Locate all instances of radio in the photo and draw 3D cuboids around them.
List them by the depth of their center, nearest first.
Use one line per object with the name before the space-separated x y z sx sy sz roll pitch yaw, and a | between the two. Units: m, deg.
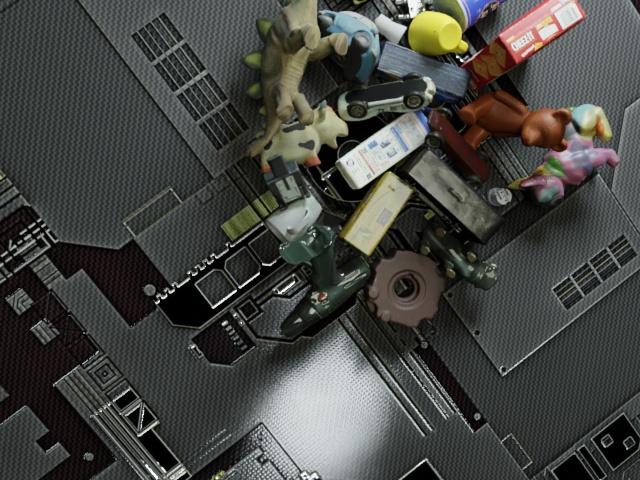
radio | 0.266 -0.092 1.128 0.229 0.131 0.073 42 90 -8

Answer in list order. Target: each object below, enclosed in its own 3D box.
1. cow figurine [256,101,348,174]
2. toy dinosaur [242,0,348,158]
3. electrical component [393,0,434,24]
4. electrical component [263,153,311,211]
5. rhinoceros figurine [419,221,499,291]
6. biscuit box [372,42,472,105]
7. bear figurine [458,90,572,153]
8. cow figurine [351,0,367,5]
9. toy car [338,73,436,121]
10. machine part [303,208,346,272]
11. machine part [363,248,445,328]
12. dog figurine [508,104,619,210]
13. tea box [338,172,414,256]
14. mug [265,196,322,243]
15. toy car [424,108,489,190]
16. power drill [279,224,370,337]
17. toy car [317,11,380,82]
cow figurine | -0.037 -0.213 1.114 0.195 0.085 0.127 -12 100 -4
toy dinosaur | -0.053 -0.380 1.038 0.105 0.199 0.471 18 98 -49
electrical component | 0.202 -0.490 1.143 0.094 0.021 0.063 -9 86 -17
electrical component | -0.073 -0.123 1.066 0.075 0.048 0.119 -27 124 3
rhinoceros figurine | 0.297 0.039 1.157 0.190 0.112 0.073 39 105 5
biscuit box | 0.216 -0.352 1.142 0.203 0.059 0.062 18 90 -7
bear figurine | 0.403 -0.228 1.109 0.132 0.120 0.196 -42 56 -17
cow figurine | 0.123 -0.566 1.114 0.167 0.068 0.098 -30 102 0
toy car | 0.135 -0.291 1.104 0.202 0.056 0.073 -6 52 15
machine part | -0.002 -0.003 1.152 0.084 0.039 0.139 33 91 -2
machine part | 0.184 0.104 1.170 0.179 0.056 0.179 0 93 -8
dog figurine | 0.515 -0.174 1.166 0.219 0.108 0.191 -21 96 -2
tea box | 0.115 -0.055 1.131 0.068 0.098 0.169 33 91 -7
mug | -0.047 -0.048 1.112 0.107 0.110 0.080 -47 104 -13
toy car | 0.279 -0.185 1.104 0.202 0.053 0.089 37 61 -27
power drill | -0.012 0.083 1.096 0.232 0.086 0.207 -32 128 -9
toy car | 0.064 -0.413 1.109 0.162 0.109 0.103 39 64 8
